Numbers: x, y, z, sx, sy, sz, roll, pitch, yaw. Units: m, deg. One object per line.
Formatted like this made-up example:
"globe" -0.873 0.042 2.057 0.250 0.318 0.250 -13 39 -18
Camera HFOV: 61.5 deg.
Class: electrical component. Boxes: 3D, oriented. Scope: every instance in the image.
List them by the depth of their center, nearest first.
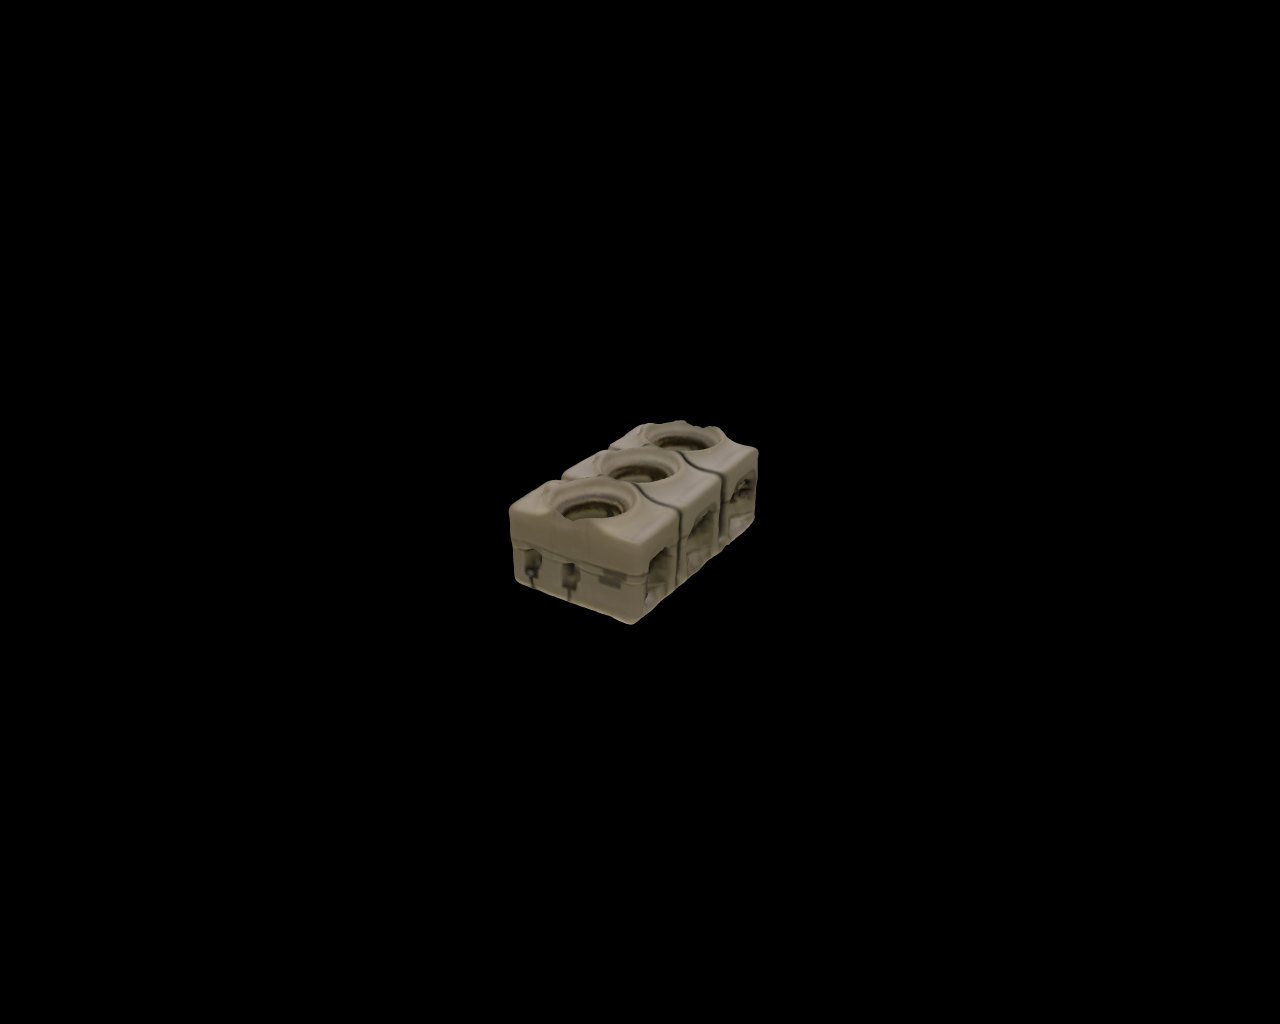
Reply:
"electrical component" 0.001 -0.003 0.650 0.089 0.061 0.150 16 31 28
